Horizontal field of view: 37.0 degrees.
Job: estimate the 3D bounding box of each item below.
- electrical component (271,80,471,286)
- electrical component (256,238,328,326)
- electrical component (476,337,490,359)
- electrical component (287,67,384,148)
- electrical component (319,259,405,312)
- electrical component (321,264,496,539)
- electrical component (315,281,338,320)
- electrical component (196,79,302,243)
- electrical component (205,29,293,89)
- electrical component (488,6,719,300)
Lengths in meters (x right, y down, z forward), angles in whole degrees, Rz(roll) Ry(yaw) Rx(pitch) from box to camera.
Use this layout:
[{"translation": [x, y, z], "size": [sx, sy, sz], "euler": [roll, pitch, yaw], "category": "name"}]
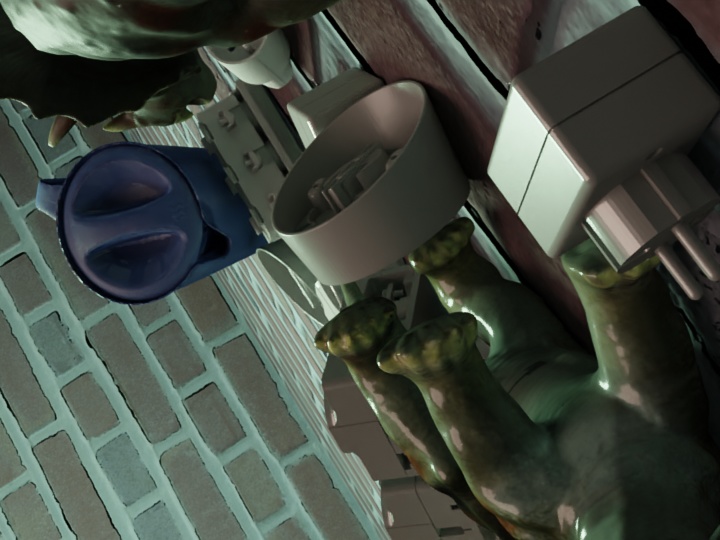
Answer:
[{"translation": [0.004, -0.041, 0.532], "size": [0.064, 0.099, 0.099], "euler": [56, 171, -17], "category": "electrical component"}, {"translation": [-0.042, 0.008, 0.980], "size": [0.099, 0.064, 0.099], "euler": [56, 170, 16], "category": "electrical component"}, {"translation": [0.071, 0.060, 0.628], "size": [0.040, 0.046, 0.040], "euler": [56, 170, 16], "category": "electrical component"}, {"translation": [-0.010, -0.079, 0.621], "size": [0.077, 0.047, 0.065], "euler": [43, 161, 59], "category": "electrical component"}, {"translation": [0.000, 0.000, 0.776], "size": [0.045, 0.055, 0.045], "euler": [56, 169, 16], "category": "electrical component"}, {"translation": [0.039, 0.100, 0.704], "size": [0.105, 0.060, 0.186], "euler": [-76, -33, -49], "category": "electrical component"}, {"translation": [0.000, 0.025, 0.861], "size": [0.055, 0.050, 0.089], "euler": [56, 169, 20], "category": "electrical component"}, {"translation": [-0.082, -0.089, 0.898], "size": [0.121, 0.063, 0.078], "euler": [58, 170, 5], "category": "electrical component"}, {"translation": [-0.070, -0.147, 0.716], "size": [0.043, 0.043, 0.081], "euler": [57, -172, 11], "category": "electrical component"}, {"translation": [0.082, -0.025, 0.325], "size": [0.076, 0.047, 0.065], "euler": [56, 170, 16], "category": "electrical component"}]
